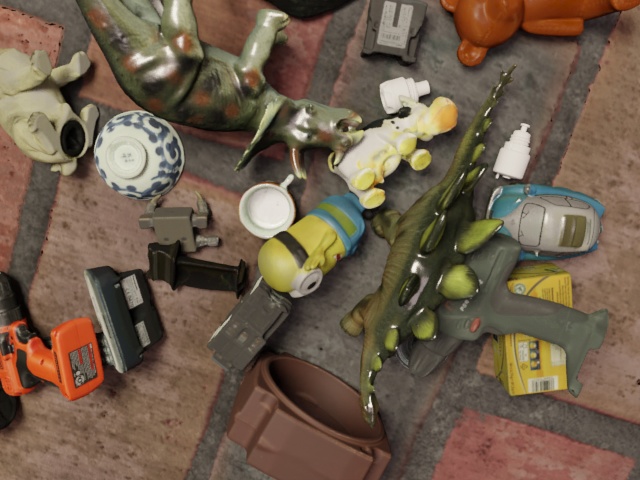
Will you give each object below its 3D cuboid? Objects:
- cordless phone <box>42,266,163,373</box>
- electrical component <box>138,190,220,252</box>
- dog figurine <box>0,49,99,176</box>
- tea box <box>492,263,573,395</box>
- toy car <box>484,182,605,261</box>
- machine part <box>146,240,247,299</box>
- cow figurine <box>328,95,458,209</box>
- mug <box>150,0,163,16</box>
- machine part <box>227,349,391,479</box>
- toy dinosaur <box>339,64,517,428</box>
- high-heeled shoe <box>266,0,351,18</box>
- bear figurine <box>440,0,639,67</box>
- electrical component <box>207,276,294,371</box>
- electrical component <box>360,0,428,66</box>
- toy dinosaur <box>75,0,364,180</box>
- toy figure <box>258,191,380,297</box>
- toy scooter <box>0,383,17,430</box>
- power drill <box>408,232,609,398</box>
[{"bbox_3d":[-0.331,0.114,0.757,0.184,0.089,0.146,-10,102,21],"label":"cordless phone"},{"bbox_3d":[-0.195,-0.025,0.744,0.102,0.045,0.078,-6,129,4],"label":"electrical component"},{"bbox_3d":[-0.405,-0.174,0.696,0.191,0.121,0.172,5,97,13],"label":"dog figurine"},{"bbox_3d":[0.298,0.124,0.760,0.098,0.068,0.169,-6,99,1],"label":"tea box"},{"bbox_3d":[0.309,-0.017,0.718,0.162,0.103,0.109,7,102,0],"label":"toy car"},{"bbox_3d":[-0.171,0.042,0.747,0.139,0.039,0.084,13,131,-9],"label":"machine part"},{"bbox_3d":[0.093,-0.128,0.691,0.167,0.098,0.068,-40,138,2],"label":"cow figurine"},{"bbox_3d":[-0.220,-0.252,0.686,0.107,0.081,0.109,-23,105,15],"label":"mug"},{"bbox_3d":[-0.012,0.239,0.713,0.201,0.201,0.087,27,97,-5],"label":"machine part"},{"bbox_3d":[0.139,0.002,0.670,0.105,0.198,0.471,23,76,-13],"label":"toy dinosaur"},{"bbox_3d":[-0.055,-0.363,0.683,0.249,0.086,0.145,-12,64,-19],"label":"high-heeled shoe"},{"bbox_3d":[0.259,-0.297,0.653,0.196,0.132,0.120,-17,97,-3],"label":"bear figurine"},{"bbox_3d":[-0.094,0.111,0.732,0.058,0.115,0.134,40,102,-4],"label":"electrical component"},{"bbox_3d":[0.099,-0.290,0.692,0.075,0.048,0.119,13,102,-3],"label":"electrical component"},{"bbox_3d":[-0.144,-0.192,0.614,0.404,0.131,0.192,15,94,-29],"label":"toy dinosaur"},{"bbox_3d":[-0.002,0.000,0.706,0.089,0.082,0.180,29,62,27],"label":"toy figure"},{"bbox_3d":[-0.526,0.204,0.768,0.135,0.075,0.183,-14,97,2],"label":"toy scooter"},{"bbox_3d":[0.241,0.117,0.693,0.208,0.086,0.231,26,109,26],"label":"power drill"}]
